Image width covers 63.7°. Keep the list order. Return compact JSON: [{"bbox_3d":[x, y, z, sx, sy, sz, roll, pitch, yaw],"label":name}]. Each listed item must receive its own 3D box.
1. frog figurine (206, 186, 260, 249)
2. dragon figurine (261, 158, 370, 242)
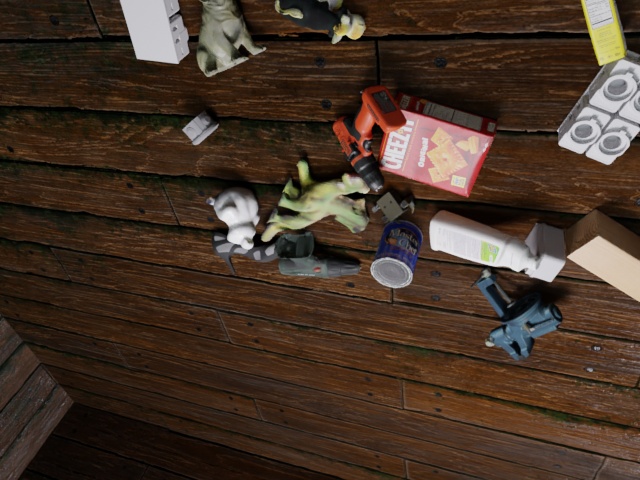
[{"bbox_3d":[-0.212,-0.060,1.364,0.122,0.162,0.136,-37,149,13],"label":"frog figurine"},{"bbox_3d":[0.004,-0.066,1.315,0.242,0.125,0.402,22,146,-8],"label":"dragon figurine"}]
